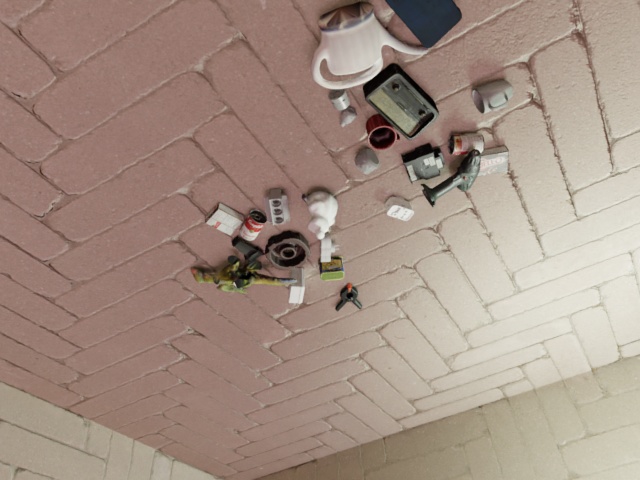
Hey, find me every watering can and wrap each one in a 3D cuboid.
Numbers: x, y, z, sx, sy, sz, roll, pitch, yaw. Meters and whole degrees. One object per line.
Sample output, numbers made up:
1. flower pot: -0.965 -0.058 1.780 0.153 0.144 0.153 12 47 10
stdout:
1. watering can: 0.128 -0.546 1.415 0.348 0.106 0.219 -22 133 -4

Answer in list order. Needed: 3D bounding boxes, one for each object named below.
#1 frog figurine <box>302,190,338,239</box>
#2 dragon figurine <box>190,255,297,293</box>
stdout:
1. frog figurine: 0.005 -0.091 1.801 0.122 0.163 0.134 -20 134 10
2. dragon figurine: -0.314 0.163 2.059 0.409 0.124 0.239 13 158 -12
